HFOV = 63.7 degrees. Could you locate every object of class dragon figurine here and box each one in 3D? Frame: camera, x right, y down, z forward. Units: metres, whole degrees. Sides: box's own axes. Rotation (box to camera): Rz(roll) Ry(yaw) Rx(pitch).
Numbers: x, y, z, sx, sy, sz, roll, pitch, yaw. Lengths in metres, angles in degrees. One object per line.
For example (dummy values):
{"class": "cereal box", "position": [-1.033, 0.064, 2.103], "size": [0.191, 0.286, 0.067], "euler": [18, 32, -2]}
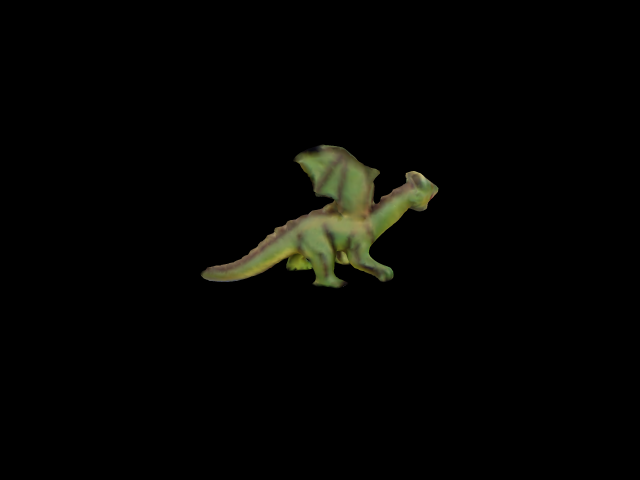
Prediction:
{"class": "dragon figurine", "position": [0.003, -0.043, 0.850], "size": [0.411, 0.238, 0.124], "euler": [-4, 25, -9]}
